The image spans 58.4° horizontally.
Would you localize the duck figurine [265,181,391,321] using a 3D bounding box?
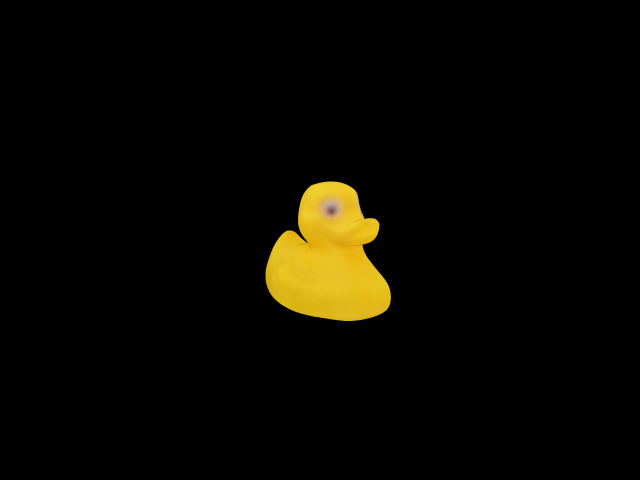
[{"bbox_3d":[0.004,0.001,0.400,0.078,0.086,0.104,-11,17,-38],"label":"duck figurine"}]
